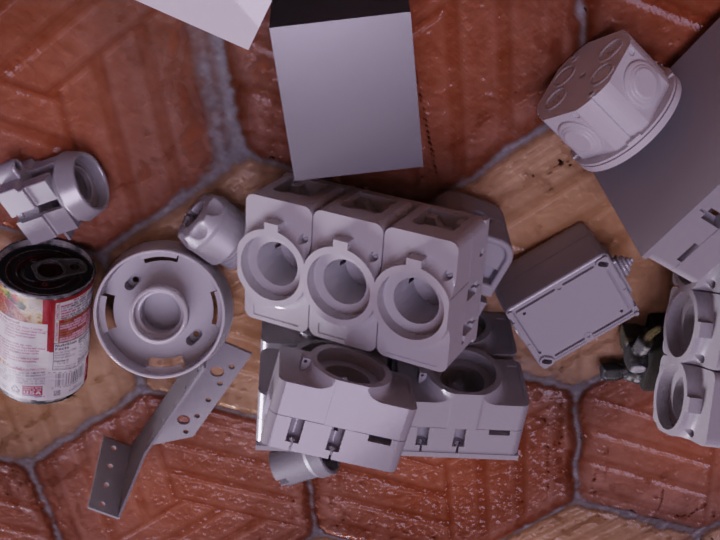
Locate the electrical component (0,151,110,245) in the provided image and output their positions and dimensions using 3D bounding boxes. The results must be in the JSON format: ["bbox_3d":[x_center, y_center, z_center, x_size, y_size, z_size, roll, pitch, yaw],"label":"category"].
[{"bbox_3d":[-0.202,-0.051,0.718,0.055,0.048,0.066,-16,125,18],"label":"electrical component"}]

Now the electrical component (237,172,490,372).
[{"bbox_3d":[0.000,0.000,0.704,0.150,0.062,0.089,15,117,23],"label":"electrical component"}]

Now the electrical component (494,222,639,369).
[{"bbox_3d":[0.151,0.012,0.774,0.096,0.061,0.061,-31,120,9],"label":"electrical component"}]

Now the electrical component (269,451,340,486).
[{"bbox_3d":[-0.046,0.153,0.876,0.046,0.040,0.040,-23,124,20],"label":"electrical component"}]

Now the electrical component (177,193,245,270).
[{"bbox_3d":[-0.091,-0.021,0.745,0.062,0.043,0.043,37,116,-26],"label":"electrical component"}]

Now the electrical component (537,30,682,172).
[{"bbox_3d":[0.155,-0.106,0.674,0.051,0.080,0.080,40,115,-21],"label":"electrical component"}]

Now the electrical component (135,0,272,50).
[{"bbox_3d":[-0.112,-0.202,0.602,0.150,0.061,0.089,21,122,-17],"label":"electrical component"}]

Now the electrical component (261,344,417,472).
[{"bbox_3d":[-0.013,0.085,0.692,0.089,0.050,0.055,14,110,-9],"label":"electrical component"}]

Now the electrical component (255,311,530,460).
[{"bbox_3d":[0.020,0.075,0.781,0.186,0.105,0.060,3,125,-5],"label":"electrical component"}]

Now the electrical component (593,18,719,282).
[{"bbox_3d":[0.240,-0.093,0.665,0.060,0.105,0.186,25,122,-31],"label":"electrical component"}]

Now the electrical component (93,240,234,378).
[{"bbox_3d":[-0.140,0.029,0.762,0.099,0.064,0.099,0,96,-3],"label":"electrical component"}]

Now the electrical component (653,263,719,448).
[{"bbox_3d":[0.249,0.041,0.738,0.062,0.089,0.150,7,92,-7],"label":"electrical component"}]

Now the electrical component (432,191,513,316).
[{"bbox_3d":[0.063,-0.004,0.755,0.054,0.059,0.095,18,123,-14],"label":"electrical component"}]
